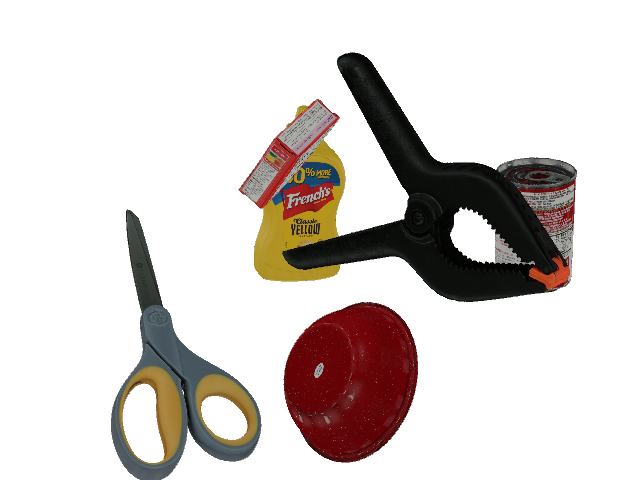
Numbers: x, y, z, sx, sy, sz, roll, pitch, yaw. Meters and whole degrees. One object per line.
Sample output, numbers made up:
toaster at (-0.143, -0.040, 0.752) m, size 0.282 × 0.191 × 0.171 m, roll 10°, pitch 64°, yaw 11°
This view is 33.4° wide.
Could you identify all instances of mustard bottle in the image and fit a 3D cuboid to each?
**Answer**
mustard bottle at (-0.021, -0.053, 1.174) m, size 0.096 × 0.192 × 0.058 m, roll -2°, pitch 19°, yaw -17°

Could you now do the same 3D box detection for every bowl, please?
bowl at (0.015, 0.131, 1.036) m, size 0.162 × 0.162 × 0.055 m, roll 0°, pitch -18°, yaw 46°

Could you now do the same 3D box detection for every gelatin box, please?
gelatin box at (-0.028, -0.079, 0.956) m, size 0.073 × 0.030 × 0.089 m, roll -50°, pitch 0°, yaw 41°

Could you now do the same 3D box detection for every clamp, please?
clamp at (0.072, -0.028, 0.721) m, size 0.210 × 0.165 × 0.036 m, roll 21°, pitch 22°, yaw 30°

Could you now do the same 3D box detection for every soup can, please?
soup can at (0.187, -0.013, 0.928) m, size 0.068 × 0.102 × 0.068 m, roll -3°, pitch 24°, yaw 1°

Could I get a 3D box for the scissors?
scissors at (-0.083, 0.060, 0.660) m, size 0.096 × 0.201 × 0.016 m, roll 11°, pitch -46°, yaw -13°
